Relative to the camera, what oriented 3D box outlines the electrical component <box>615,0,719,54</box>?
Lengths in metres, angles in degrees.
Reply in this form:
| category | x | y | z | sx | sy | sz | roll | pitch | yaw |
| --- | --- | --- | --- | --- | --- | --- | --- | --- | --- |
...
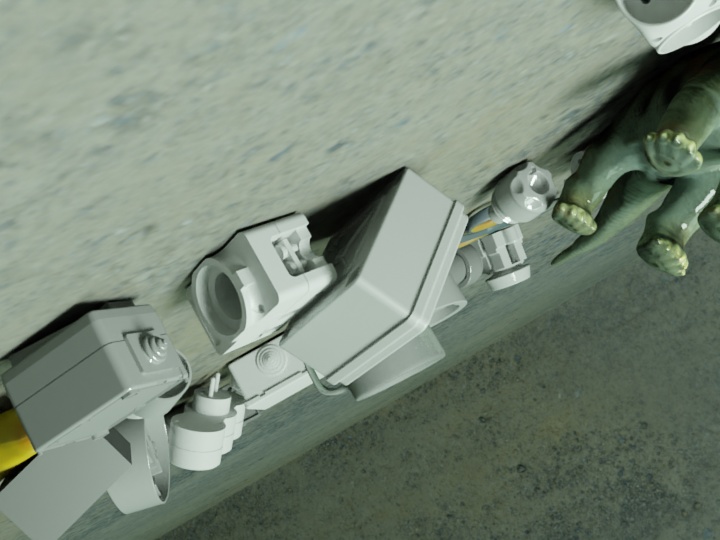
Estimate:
| category | x | y | z | sx | sy | sz | roll | pitch | yaw |
| --- | --- | --- | --- | --- | --- | --- | --- | --- | --- |
| electrical component | 0.176 | -0.152 | 0.553 | 0.079 | 0.044 | 0.077 | -33 | 169 | 25 |

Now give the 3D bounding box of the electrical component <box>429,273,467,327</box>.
| category | x | y | z | sx | sy | sz | roll | pitch | yaw |
| --- | --- | --- | --- | --- | --- | --- | --- | --- | --- |
| electrical component | 0.038 | 0.026 | 0.997 | 0.108 | 0.060 | 0.108 | -24 | 168 | -5 |

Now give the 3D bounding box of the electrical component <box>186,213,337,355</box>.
| category | x | y | z | sx | sy | sz | roll | pitch | yaw |
| --- | --- | --- | --- | --- | --- | --- | --- | --- | --- |
| electrical component | -0.067 | 0.011 | 0.673 | 0.056 | 0.050 | 0.089 | -22 | 168 | -40 |

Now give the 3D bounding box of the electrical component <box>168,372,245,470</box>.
| category | x | y | z | sx | sy | sz | roll | pitch | yaw |
| --- | --- | --- | --- | --- | --- | --- | --- | --- | --- |
| electrical component | -0.146 | 0.137 | 1.052 | 0.052 | 0.073 | 0.138 | 11 | -170 | 5 |

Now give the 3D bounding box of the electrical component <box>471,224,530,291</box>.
| category | x | y | z | sx | sy | sz | roll | pitch | yaw |
| --- | --- | --- | --- | --- | --- | --- | --- | --- | --- |
| electrical component | 0.145 | -0.012 | 1.097 | 0.048 | 0.055 | 0.066 | -22 | -178 | -32 |

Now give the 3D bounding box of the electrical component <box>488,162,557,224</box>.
| category | x | y | z | sx | sy | sz | roll | pitch | yaw |
| --- | --- | --- | --- | --- | --- | --- | --- | --- | --- |
| electrical component | 0.130 | -0.059 | 0.889 | 0.043 | 0.043 | 0.062 | -22 | 169 | -35 |

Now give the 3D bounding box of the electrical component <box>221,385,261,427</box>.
| category | x | y | z | sx | sy | sz | roll | pitch | yaw |
| --- | --- | --- | --- | --- | --- | --- | --- | --- | --- |
| electrical component | -0.153 | 0.157 | 1.184 | 0.081 | 0.042 | 0.063 | -26 | 166 | -18 |

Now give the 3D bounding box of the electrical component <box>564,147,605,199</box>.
| category | x | y | z | sx | sy | sz | roll | pitch | yaw |
| --- | --- | --- | --- | --- | --- | --- | --- | --- | --- |
| electrical component | 0.213 | -0.092 | 0.948 | 0.079 | 0.044 | 0.077 | -22 | 168 | -31 |

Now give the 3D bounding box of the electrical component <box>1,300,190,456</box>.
| category | x | y | z | sx | sy | sz | roll | pitch | yaw |
| --- | --- | --- | --- | --- | --- | --- | --- | --- | --- |
| electrical component | -0.153 | 0.057 | 0.634 | 0.096 | 0.061 | 0.062 | -33 | 169 | 21 |

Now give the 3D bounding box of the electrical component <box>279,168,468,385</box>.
| category | x | y | z | sx | sy | sz | roll | pitch | yaw |
| --- | --- | --- | --- | --- | --- | --- | --- | --- | --- |
| electrical component | 0.009 | 0.006 | 0.708 | 0.109 | 0.056 | 0.108 | -41 | -161 | 48 |

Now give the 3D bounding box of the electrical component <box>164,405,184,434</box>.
| category | x | y | z | sx | sy | sz | roll | pitch | yaw |
| --- | --- | --- | --- | --- | --- | --- | --- | --- | --- |
| electrical component | -0.200 | 0.171 | 1.124 | 0.078 | 0.040 | 0.040 | -23 | 168 | -31 |

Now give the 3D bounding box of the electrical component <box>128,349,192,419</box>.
| category | x | y | z | sx | sy | sz | roll | pitch | yaw |
| --- | --- | --- | --- | --- | --- | --- | --- | --- | --- |
| electrical component | -0.161 | 0.092 | 0.832 | 0.043 | 0.043 | 0.081 | -23 | 168 | -31 |

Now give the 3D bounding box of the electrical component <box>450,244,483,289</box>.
| category | x | y | z | sx | sy | sz | roll | pitch | yaw |
| --- | --- | --- | --- | --- | --- | --- | --- | --- | --- |
| electrical component | 0.088 | -0.001 | 1.055 | 0.055 | 0.045 | 0.045 | -20 | 166 | -43 |

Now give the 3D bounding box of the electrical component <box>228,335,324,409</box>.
| category | x | y | z | sx | sy | sz | roll | pitch | yaw |
| --- | --- | --- | --- | --- | --- | --- | --- | --- | --- |
| electrical component | -0.077 | 0.097 | 1.072 | 0.100 | 0.048 | 0.099 | -29 | 170 | 2 |

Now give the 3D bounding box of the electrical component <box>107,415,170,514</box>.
| category | x | y | z | sx | sy | sz | roll | pitch | yaw |
| --- | --- | --- | --- | --- | --- | --- | --- | --- | --- |
| electrical component | -0.194 | 0.158 | 0.933 | 0.064 | 0.099 | 0.099 | -22 | 170 | -3 |
